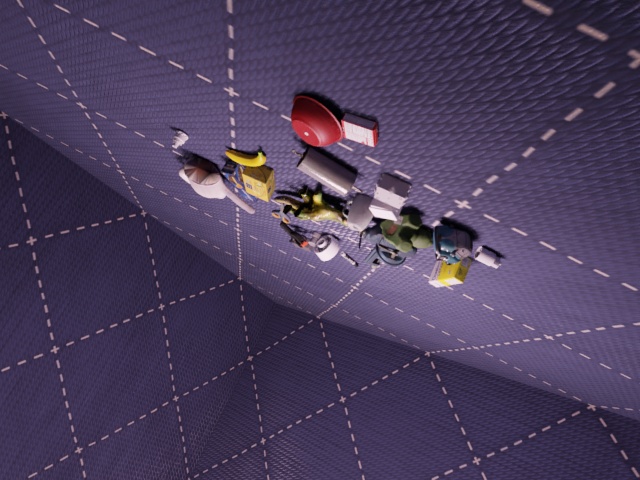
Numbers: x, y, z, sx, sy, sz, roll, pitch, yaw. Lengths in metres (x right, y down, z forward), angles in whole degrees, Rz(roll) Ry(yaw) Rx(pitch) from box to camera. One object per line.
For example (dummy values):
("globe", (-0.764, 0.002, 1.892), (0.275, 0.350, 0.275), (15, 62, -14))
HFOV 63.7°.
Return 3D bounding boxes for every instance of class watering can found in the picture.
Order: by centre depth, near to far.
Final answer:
("watering can", (-0.422, -0.220, 2.077), (0.348, 0.105, 0.221), (25, -17, 7))

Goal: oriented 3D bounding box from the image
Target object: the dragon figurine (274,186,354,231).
("dragon figurine", (0.006, -0.094, 1.858), (0.241, 0.122, 0.412), (27, -3, -28))
